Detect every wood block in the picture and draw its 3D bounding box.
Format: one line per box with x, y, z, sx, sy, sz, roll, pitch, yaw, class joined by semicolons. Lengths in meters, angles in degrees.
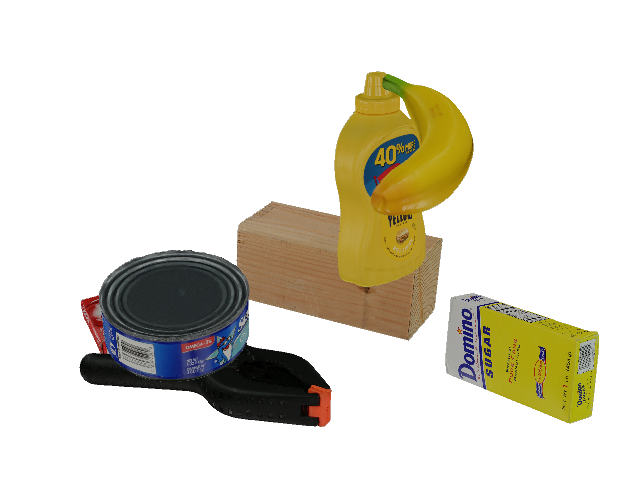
0.018;0.031;1.174;0.206;0.091;0.090;13;25;21;wood block

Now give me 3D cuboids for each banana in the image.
0.073;-0.063;0.749;0.069;0.037;0.197;5;30;3;banana

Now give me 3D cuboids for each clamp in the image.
-0.070;0.105;0.889;0.210;0.036;0.164;11;20;31;clamp

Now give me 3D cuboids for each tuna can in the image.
-0.084;0.043;0.618;0.086;0.034;0.086;0;33;0;tuna can

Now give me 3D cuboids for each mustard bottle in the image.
0.055;-0.060;0.987;0.096;0.192;0.058;-20;26;-39;mustard bottle

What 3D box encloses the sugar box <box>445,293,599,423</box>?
0.212;0.122;1.145;0.048;0.093;0.177;-8;16;-41;sugar box

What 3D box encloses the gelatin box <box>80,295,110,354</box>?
-0.185;0.076;1.058;0.089;0.030;0.073;-16;37;-20;gelatin box
